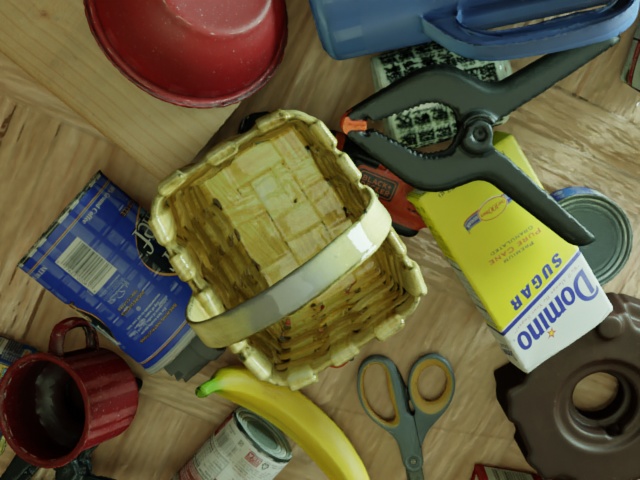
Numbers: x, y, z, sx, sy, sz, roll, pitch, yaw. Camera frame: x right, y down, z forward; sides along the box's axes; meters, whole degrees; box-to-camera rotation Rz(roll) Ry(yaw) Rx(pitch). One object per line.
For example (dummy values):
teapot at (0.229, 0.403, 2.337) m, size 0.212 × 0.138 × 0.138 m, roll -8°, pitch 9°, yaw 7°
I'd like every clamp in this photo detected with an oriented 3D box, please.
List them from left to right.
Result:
clamp at (-0.208, 0.209, 0.938) m, size 0.171 × 0.039 × 0.120 m, roll -31°, pitch 67°, yaw 11°
clamp at (0.121, -0.071, 0.799) m, size 0.210 × 0.036 × 0.164 m, roll -4°, pitch 101°, yaw -2°

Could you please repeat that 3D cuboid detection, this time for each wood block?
wood block at (-0.166, -0.147, 0.826) m, size 0.206 × 0.091 × 0.090 m, roll 39°, pitch 102°, yaw -12°

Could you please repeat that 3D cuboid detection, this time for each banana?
banana at (-0.027, 0.163, 0.934) m, size 0.197 × 0.069 × 0.037 m, roll 36°, pitch 133°, yaw -18°

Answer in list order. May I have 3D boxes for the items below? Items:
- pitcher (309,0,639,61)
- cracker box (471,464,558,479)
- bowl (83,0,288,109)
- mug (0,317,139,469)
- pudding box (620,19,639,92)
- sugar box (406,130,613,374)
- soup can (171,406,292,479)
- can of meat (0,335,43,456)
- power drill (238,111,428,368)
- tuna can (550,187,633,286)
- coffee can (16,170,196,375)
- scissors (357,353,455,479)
pitcher at (0.111, -0.206, 0.792) m, size 0.243 × 0.149 × 0.145 m, roll -14°, pitch 106°, yaw 6°
cracker box at (0.201, 0.327, 0.983) m, size 0.164 × 0.072 × 0.214 m, roll 11°, pitch 106°, yaw -4°
bowl at (-0.086, -0.180, 0.771) m, size 0.161 × 0.055 × 0.162 m, roll 7°, pitch 73°, yaw -25°
mug at (-0.204, 0.121, 0.882) m, size 0.093 × 0.081 × 0.117 m, roll 2°, pitch 94°, yaw 24°
pudding box at (0.272, -0.155, 0.823) m, size 0.039 × 0.113 × 0.090 m, roll 14°, pitch 105°, yaw -2°
sugar box at (0.154, 0.011, 0.860) m, size 0.093 × 0.048 × 0.176 m, roll -35°, pitch 103°, yaw -3°
soup can at (-0.082, 0.205, 0.943) m, size 0.068 × 0.068 × 0.102 m, roll 39°, pitch 101°, yaw -12°
can of meat at (-0.296, 0.127, 0.921) m, size 0.084 × 0.057 × 0.102 m, roll 22°, pitch 104°, yaw -9°
power drill at (-0.006, 0.001, 0.890) m, size 0.184 × 0.057 × 0.188 m, roll 21°, pitch 105°, yaw -8°
tuna can at (0.219, -0.002, 0.908) m, size 0.086 × 0.034 × 0.086 m, roll 0°, pitch 106°, yaw -2°
coffee can at (-0.159, 0.027, 0.871) m, size 0.140 × 0.103 × 0.103 m, roll 41°, pitch 101°, yaw -12°
scissors at (0.099, 0.185, 0.969) m, size 0.096 × 0.016 × 0.201 m, roll -25°, pitch 106°, yaw 6°
